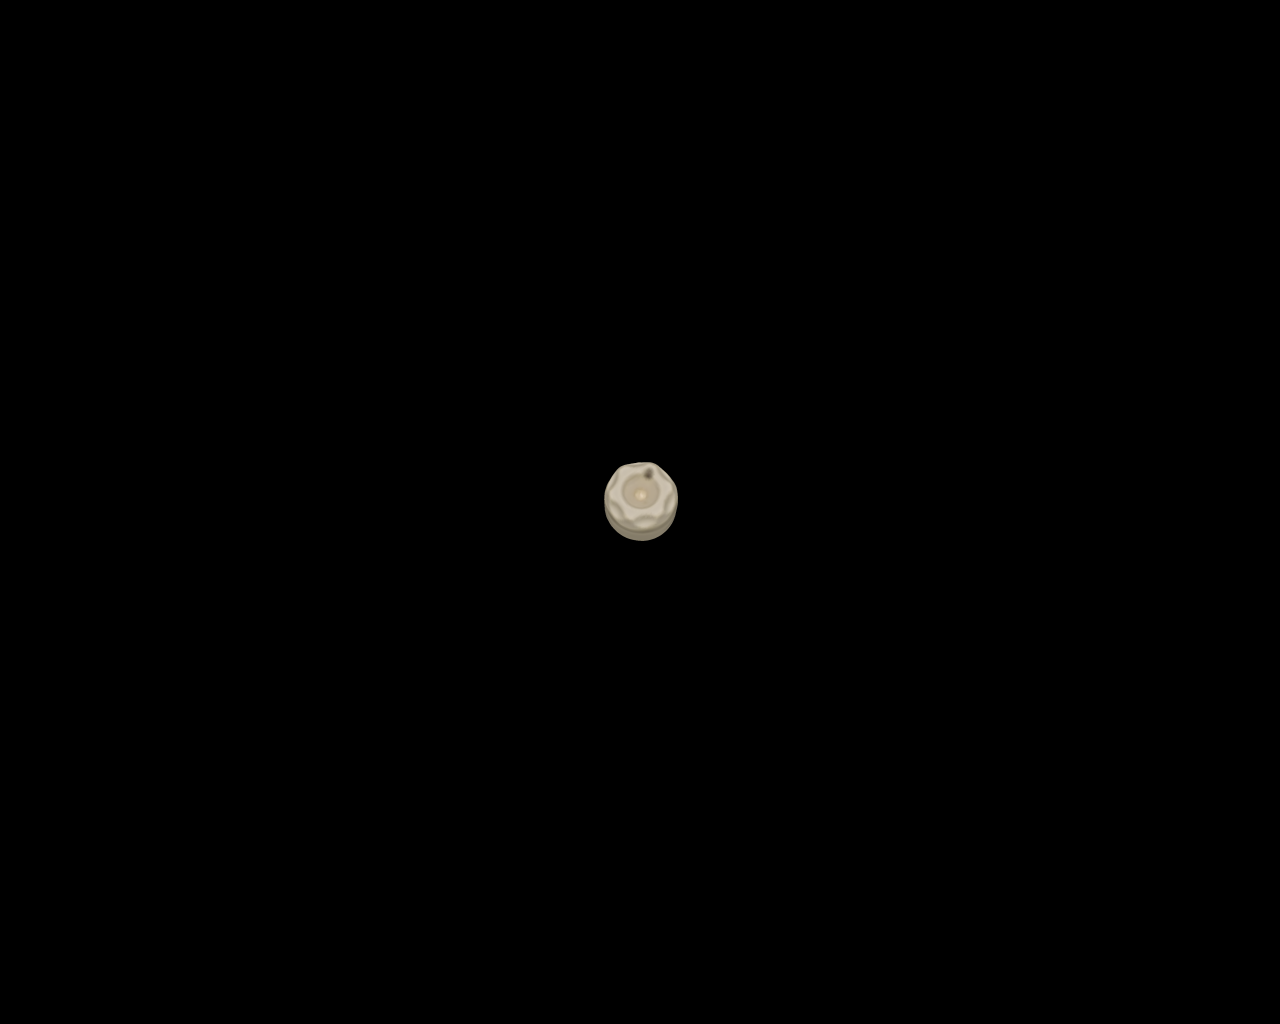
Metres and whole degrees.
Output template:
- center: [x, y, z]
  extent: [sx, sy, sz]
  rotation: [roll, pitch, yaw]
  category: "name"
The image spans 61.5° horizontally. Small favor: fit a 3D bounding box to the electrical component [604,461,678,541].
- center: [0.001, -0.003, 0.650]
  extent: [0.043, 0.043, 0.062]
  rotation: [0, -19, 0]
  category: "electrical component"
